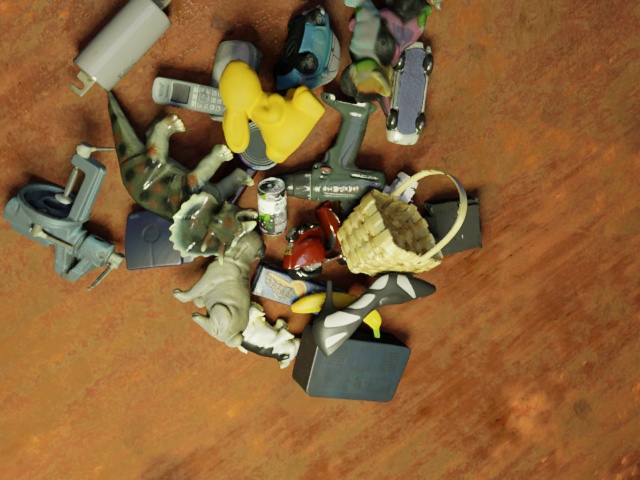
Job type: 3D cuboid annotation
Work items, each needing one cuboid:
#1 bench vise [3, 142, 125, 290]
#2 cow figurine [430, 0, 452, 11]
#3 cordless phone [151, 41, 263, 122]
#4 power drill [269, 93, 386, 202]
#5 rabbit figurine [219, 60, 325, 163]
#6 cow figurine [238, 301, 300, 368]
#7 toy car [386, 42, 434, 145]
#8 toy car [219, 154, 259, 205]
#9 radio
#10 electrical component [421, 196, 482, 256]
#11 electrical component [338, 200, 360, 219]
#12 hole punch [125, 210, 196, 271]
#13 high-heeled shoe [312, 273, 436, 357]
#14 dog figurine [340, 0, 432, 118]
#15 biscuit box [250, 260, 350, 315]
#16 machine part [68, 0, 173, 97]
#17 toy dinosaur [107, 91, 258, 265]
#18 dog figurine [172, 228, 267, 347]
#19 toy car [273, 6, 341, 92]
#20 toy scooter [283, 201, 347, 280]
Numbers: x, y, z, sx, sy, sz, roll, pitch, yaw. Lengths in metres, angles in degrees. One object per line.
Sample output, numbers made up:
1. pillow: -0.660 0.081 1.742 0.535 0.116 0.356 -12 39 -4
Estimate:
1. bench vise: -0.426 -0.051 0.936 0.224 0.129 0.240 33 110 4
2. cow figurine: 0.181 -0.506 1.018 0.195 0.085 0.127 -8 95 -13
3. cordless phone: -0.204 -0.294 0.974 0.184 0.089 0.146 9 98 -9
4. power drill: 0.020 -0.174 1.037 0.232 0.086 0.207 10 92 0
5. rabbit figurine: -0.103 -0.224 0.916 0.173 0.122 0.162 38 101 -25
6. cow figurine: -0.100 0.206 1.081 0.167 0.068 0.098 39 89 -15
7. toy car: 0.176 -0.291 1.067 0.073 0.056 0.201 6 97 -6
8. toy car: -0.156 -0.122 1.025 0.089 0.053 0.202 33 88 -9
9. radio: 0.064 0.252 1.094 0.229 0.073 0.131 13 98 -28
10. electrical component: 0.269 -0.028 1.128 0.134 0.058 0.114 -11 99 -10
11. electrical component: 0.070 -0.071 1.096 0.063 0.021 0.094 -29 103 -5
12. hole punch: -0.296 -0.002 0.987 0.142 0.092 0.115 -6 99 9
13. high-heeled shoe: 0.108 0.142 1.000 0.249 0.086 0.145 1 70 -10
14. dog figurine: 0.123 -0.340 0.975 0.192 0.108 0.219 -11 74 0
15. biscuit box: -0.035 0.105 1.083 0.203 0.059 0.062 20 94 -15
16. machine part: -0.343 -0.344 0.937 0.079 0.079 0.243 42 88 -15
17. toy dinosaur: -0.262 -0.103 0.931 0.405 0.131 0.192 30 73 14
18. dog figurine: -0.151 0.081 1.004 0.172 0.121 0.190 44 89 12
19. toy car: -0.014 -0.342 1.003 0.103 0.109 0.161 18 83 -36
20. toy scooter: -0.002 -0.003 1.052 0.184 0.075 0.135 -17 99 -38
